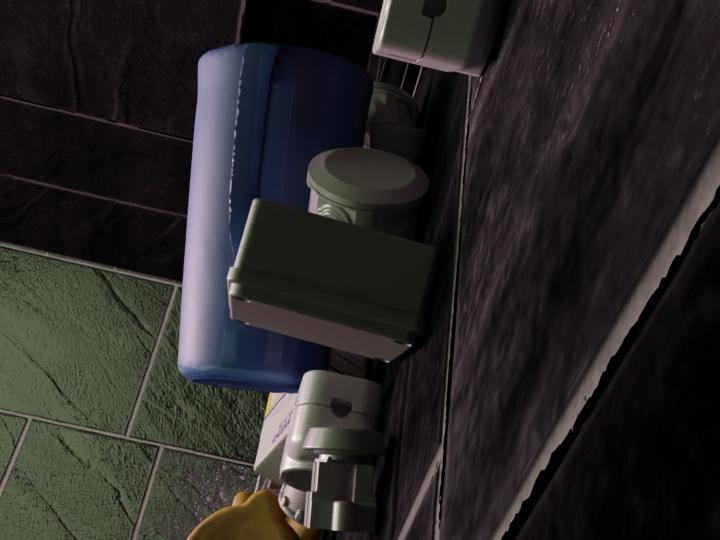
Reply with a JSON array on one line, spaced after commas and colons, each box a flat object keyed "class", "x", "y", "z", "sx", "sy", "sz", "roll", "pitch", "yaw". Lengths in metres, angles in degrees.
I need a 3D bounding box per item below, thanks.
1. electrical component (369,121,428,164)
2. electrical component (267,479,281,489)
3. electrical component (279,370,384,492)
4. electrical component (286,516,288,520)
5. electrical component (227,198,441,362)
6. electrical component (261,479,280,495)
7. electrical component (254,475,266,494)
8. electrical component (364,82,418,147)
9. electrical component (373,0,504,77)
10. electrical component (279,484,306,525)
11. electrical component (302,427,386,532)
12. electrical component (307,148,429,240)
[{"class": "electrical component", "x": 0.024, "y": -0.075, "z": 0.800, "sx": 0.044, "sy": 0.044, "sz": 0.065, "roll": -101, "pitch": 19, "yaw": -81}, {"class": "electrical component", "x": -0.046, "y": 0.165, "z": 0.894, "sx": 0.045, "sy": 0.055, "sz": 0.045, "roll": -167, "pitch": 90, "yaw": -86}, {"class": "electrical component", "x": -0.020, "y": 0.113, "z": 0.710, "sx": 0.095, "sy": 0.054, "sz": 0.059, "roll": 110, "pitch": 172, "yaw": -62}, {"class": "electrical component", "x": -0.076, "y": 0.232, "z": 0.974, "sx": 0.052, "sy": 0.074, "sz": 0.138, "roll": -129, "pitch": 52, "yaw": -85}, {"class": "electrical component", "x": -0.018, "y": 0.009, "z": 0.619, "sx": 0.108, "sy": 0.109, "sz": 0.056, "roll": 121, "pitch": 164, "yaw": -78}, {"class": "electrical component", "x": -0.079, "y": 0.240, "z": 1.061, "sx": 0.099, "sy": 0.064, "sz": 0.099, "roll": -167, "pitch": 90, "yaw": -86}, {"class": "electrical component", "x": -0.091, "y": 0.270, "z": 1.176, "sx": 0.095, "sy": 0.059, "sz": 0.053, "roll": -89, "pitch": 13, "yaw": -73}, {"class": "electrical component", "x": 0.008, "y": -0.118, "z": 0.898, "sx": 0.080, "sy": 0.080, "sz": 0.051, "roll": 112, "pitch": 165, "yaw": -67}, {"class": "electrical component", "x": 0.043, "y": -0.139, "z": 0.585, "sx": 0.095, "sy": 0.059, "sz": 0.053, "roll": -100, "pitch": 24, "yaw": -81}, {"class": "electrical component", "x": -0.029, "y": 0.155, "z": 0.790, "sx": 0.048, "sy": 0.048, "sz": 0.062, "roll": -86, "pitch": 16, "yaw": -66}, {"class": "electrical component", "x": -0.010, "y": 0.119, "z": 0.612, "sx": 0.066, "sy": 0.048, "sz": 0.055, "roll": 119, "pitch": 156, "yaw": -77}, {"class": "electrical component", "x": 0.003, "y": -0.045, "z": 0.715, "sx": 0.080, "sy": 0.080, "sz": 0.051, "roll": -83, "pitch": 2, "yaw": -58}]
